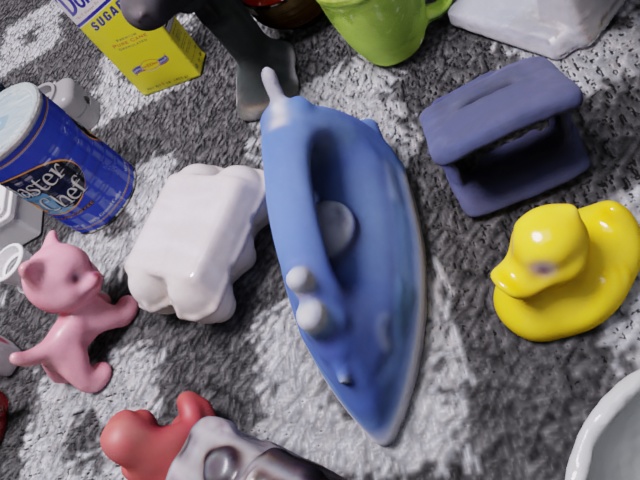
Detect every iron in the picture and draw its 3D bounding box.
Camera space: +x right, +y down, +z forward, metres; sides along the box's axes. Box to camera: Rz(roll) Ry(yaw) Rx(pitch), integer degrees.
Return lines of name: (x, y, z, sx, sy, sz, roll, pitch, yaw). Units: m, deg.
iron: (0.004, 0.001, 0.403, 0.118, 0.142, 0.258, -21, 54, 18)

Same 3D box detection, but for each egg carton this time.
egg carton: (-0.104, 0.000, 0.511, 0.107, 0.070, 0.150, 6, 66, 32)

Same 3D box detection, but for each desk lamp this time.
desk lamp: (0.167, -0.237, 0.406, 0.118, 0.214, 0.202, -50, 51, -5)

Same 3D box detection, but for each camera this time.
camera: (-0.043, 0.194, 0.341, 0.142, 0.101, 0.137, 13, 69, 34)

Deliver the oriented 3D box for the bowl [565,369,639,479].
bowl: (0.200, 0.136, 0.256, 0.167, 0.075, 0.167, -14, 57, 22)

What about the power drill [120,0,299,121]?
power drill: (-0.101, -0.216, 0.548, 0.075, 0.209, 0.229, -20, 54, 18)

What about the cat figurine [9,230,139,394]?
cat figurine: (-0.233, 0.060, 0.516, 0.067, 0.118, 0.128, 1, 63, 30)

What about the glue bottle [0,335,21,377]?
glue bottle: (-0.377, 0.085, 0.546, 0.077, 0.174, 0.037, 10, 68, 34)

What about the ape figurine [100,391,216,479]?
ape figurine: (-0.118, 0.148, 0.416, 0.078, 0.092, 0.076, -33, 51, 8)

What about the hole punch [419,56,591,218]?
hole punch: (0.127, -0.087, 0.419, 0.108, 0.091, 0.101, -24, 53, 15)

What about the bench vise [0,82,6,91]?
bench vise: (-0.494, -0.216, 0.761, 0.206, 0.220, 0.121, 29, 79, 38)

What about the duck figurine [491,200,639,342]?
duck figurine: (0.149, 0.008, 0.354, 0.104, 0.086, 0.077, -40, 51, 2)
